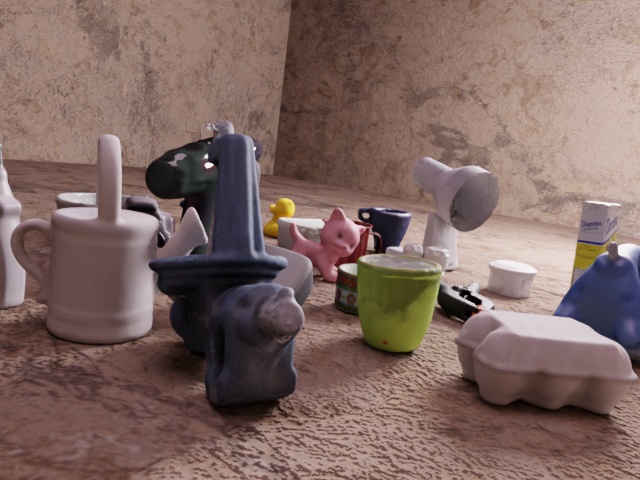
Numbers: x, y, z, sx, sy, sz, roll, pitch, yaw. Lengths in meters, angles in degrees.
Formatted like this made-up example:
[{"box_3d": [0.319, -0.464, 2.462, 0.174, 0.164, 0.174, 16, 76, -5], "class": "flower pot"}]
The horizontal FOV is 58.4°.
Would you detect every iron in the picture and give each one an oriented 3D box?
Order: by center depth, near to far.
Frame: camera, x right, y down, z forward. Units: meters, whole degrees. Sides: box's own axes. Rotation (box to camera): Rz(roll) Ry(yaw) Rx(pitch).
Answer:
[{"box_3d": [0.402, 0.067, 0.758, 0.118, 0.141, 0.259, 14, 12, 38], "class": "iron"}]

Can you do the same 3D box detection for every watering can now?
[{"box_3d": [-0.204, -0.006, 0.570, 0.173, 0.194, 0.100, -1, 12, -42], "class": "watering can"}]

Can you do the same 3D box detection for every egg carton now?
[{"box_3d": [0.209, 0.114, 0.545, 0.150, 0.069, 0.107, 6, 9, -7], "class": "egg carton"}]

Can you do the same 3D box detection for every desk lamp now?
[{"box_3d": [0.233, -0.049, 1.115, 0.118, 0.213, 0.202, 1, 11, -33], "class": "desk lamp"}]

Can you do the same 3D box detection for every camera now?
[{"box_3d": [-0.282, -0.013, 0.848, 0.143, 0.101, 0.136, 3, 10, -23], "class": "camera"}]

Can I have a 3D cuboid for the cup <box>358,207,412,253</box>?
[{"box_3d": [0.133, -0.020, 1.233, 0.117, 0.095, 0.092, 10, 10, 17], "class": "cup"}]

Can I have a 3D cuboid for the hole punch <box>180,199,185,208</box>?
[{"box_3d": [-0.194, -0.026, 1.027, 0.101, 0.091, 0.108, -2, 13, -44], "class": "hole punch"}]

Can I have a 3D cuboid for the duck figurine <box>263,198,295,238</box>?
[{"box_3d": [-0.077, -0.049, 1.275, 0.104, 0.086, 0.078, 14, 12, 38], "class": "duck figurine"}]

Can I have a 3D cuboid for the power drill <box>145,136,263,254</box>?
[{"box_3d": [-0.158, -0.047, 0.813, 0.075, 0.208, 0.230, 11, 10, 21], "class": "power drill"}]

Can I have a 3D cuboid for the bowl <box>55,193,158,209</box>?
[{"box_3d": [-0.372, -0.036, 1.001, 0.167, 0.075, 0.167, 7, 9, -1], "class": "bowl"}]

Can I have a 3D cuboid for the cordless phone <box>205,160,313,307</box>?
[{"box_3d": [-0.075, 0.002, 0.652, 0.147, 0.185, 0.094, 13, 11, 32], "class": "cordless phone"}]

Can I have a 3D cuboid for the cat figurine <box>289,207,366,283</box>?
[{"box_3d": [0.008, 0.003, 0.919, 0.128, 0.118, 0.067, 7, 9, -2], "class": "cat figurine"}]

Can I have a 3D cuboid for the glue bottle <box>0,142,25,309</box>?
[{"box_3d": [-0.345, -0.019, 0.605, 0.078, 0.173, 0.037, 11, 10, 23], "class": "glue bottle"}]

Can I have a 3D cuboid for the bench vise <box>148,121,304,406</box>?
[{"box_3d": [-0.061, 0.012, 0.488, 0.206, 0.220, 0.122, 15, 12, 40], "class": "bench vise"}]
